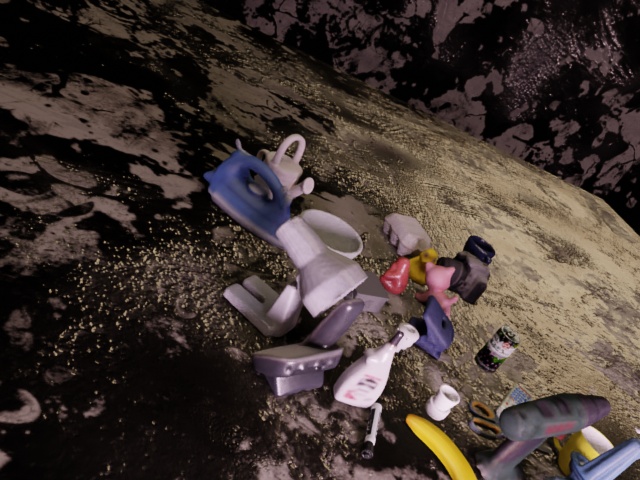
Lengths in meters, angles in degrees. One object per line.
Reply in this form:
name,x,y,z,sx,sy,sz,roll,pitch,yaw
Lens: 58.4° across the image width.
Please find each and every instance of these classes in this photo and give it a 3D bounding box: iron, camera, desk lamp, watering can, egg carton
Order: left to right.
iron,-0.138,-0.109,1.311,0.258,0.141,0.119,40,29,16
watering can,-0.087,-0.170,1.404,0.173,0.194,0.101,33,28,3
desk lamp,-0.042,0.075,1.027,0.203,0.213,0.118,39,29,16
egg carton,0.243,-0.013,1.608,0.107,0.069,0.150,11,34,-34
camera,0.381,0.079,1.559,0.137,0.100,0.143,22,29,-16

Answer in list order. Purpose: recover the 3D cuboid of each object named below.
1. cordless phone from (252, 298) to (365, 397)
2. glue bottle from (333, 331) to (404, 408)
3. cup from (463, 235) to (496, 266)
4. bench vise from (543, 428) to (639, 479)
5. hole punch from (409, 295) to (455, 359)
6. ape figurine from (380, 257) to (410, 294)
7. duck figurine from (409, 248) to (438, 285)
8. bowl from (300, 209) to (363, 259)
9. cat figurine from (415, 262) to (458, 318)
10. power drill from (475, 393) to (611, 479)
cordless phone,-0.015,0.161,0.945,0.148,0.185,0.094,-4,43,-47
glue bottle,0.093,0.216,0.975,0.078,0.173,0.037,19,30,-22
cup,0.457,0.055,1.679,0.092,0.095,0.117,19,30,-22
bench vise,0.469,0.415,0.971,0.208,0.219,0.121,-4,43,-47
hole punch,0.255,0.189,1.266,0.101,0.091,0.109,33,28,3
ape figurine,0.186,0.078,1.378,0.078,0.092,0.076,5,37,-40
duck figurine,0.276,0.059,1.506,0.077,0.086,0.105,31,28,0
bowl,0.012,0.005,1.345,0.168,0.074,0.167,24,29,-14
cat figurine,0.291,0.117,1.391,0.067,0.117,0.127,11,34,-33
power drill,0.380,0.346,1.009,0.230,0.208,0.075,10,34,-35
